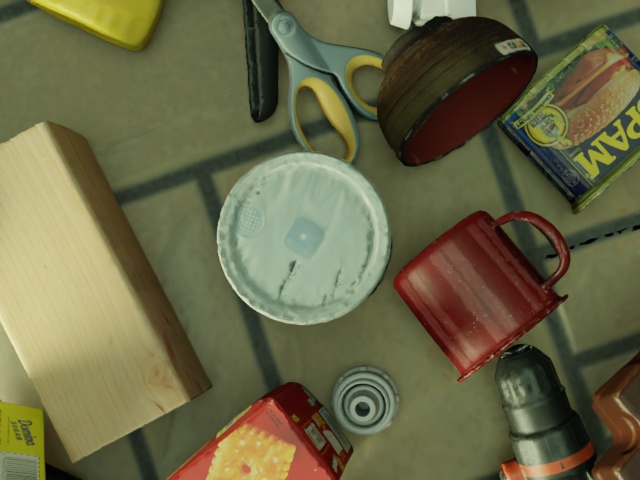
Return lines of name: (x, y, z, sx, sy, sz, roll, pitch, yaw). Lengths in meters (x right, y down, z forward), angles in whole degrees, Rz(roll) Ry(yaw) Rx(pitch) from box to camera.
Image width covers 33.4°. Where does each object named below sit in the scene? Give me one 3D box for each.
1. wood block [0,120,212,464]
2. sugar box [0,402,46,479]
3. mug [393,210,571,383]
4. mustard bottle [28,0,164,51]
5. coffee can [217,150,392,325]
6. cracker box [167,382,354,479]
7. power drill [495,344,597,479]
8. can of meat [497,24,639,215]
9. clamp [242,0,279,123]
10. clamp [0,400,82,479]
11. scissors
wood block: (-0.165, 0.034, 0.730, 0.091, 0.090, 0.206, -28, 86, 3)
sugar box: (-0.218, 0.201, 0.682, 0.048, 0.093, 0.176, 13, 113, -20)
mug: (0.110, 0.028, 0.703, 0.117, 0.093, 0.081, -44, 79, 30)
mustard bottle: (-0.130, -0.238, 0.753, 0.096, 0.058, 0.191, 25, 89, -4)
coffee can: (-0.005, 0.001, 0.692, 0.103, 0.140, 0.103, 0, 88, 4)
cracker box: (-0.084, 0.181, 0.681, 0.214, 0.164, 0.072, -37, 84, 2)
power drill: (0.098, 0.180, 0.713, 0.187, 0.057, 0.184, -21, 91, 4)
can of meat: (0.184, -0.082, 0.723, 0.102, 0.057, 0.084, -42, 83, 2)
clamp: (-0.047, -0.199, 0.743, 0.164, 0.036, 0.210, 42, 79, -22)
clamp: (-0.240, 0.163, 0.733, 0.120, 0.039, 0.171, -38, 110, 1)
scissors: (-0.004, -0.147, 0.733, 0.096, 0.016, 0.202, -22, 105, -7)
